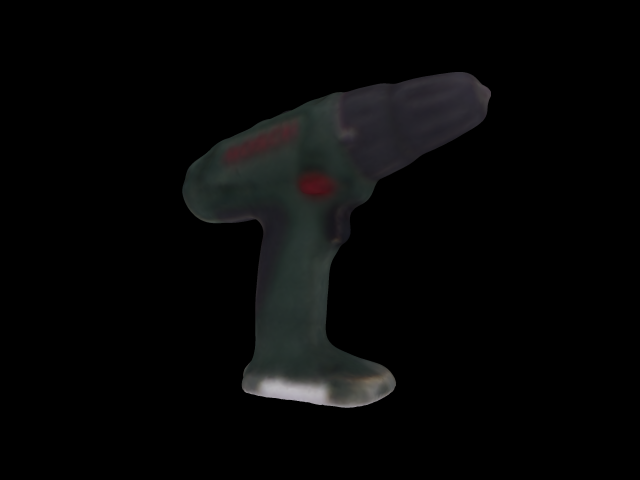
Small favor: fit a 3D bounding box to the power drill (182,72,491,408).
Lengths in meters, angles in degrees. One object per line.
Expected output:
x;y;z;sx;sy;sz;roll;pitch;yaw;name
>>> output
0.004;0.001;0.400;0.228;0.208;0.076;0;0;29;power drill
